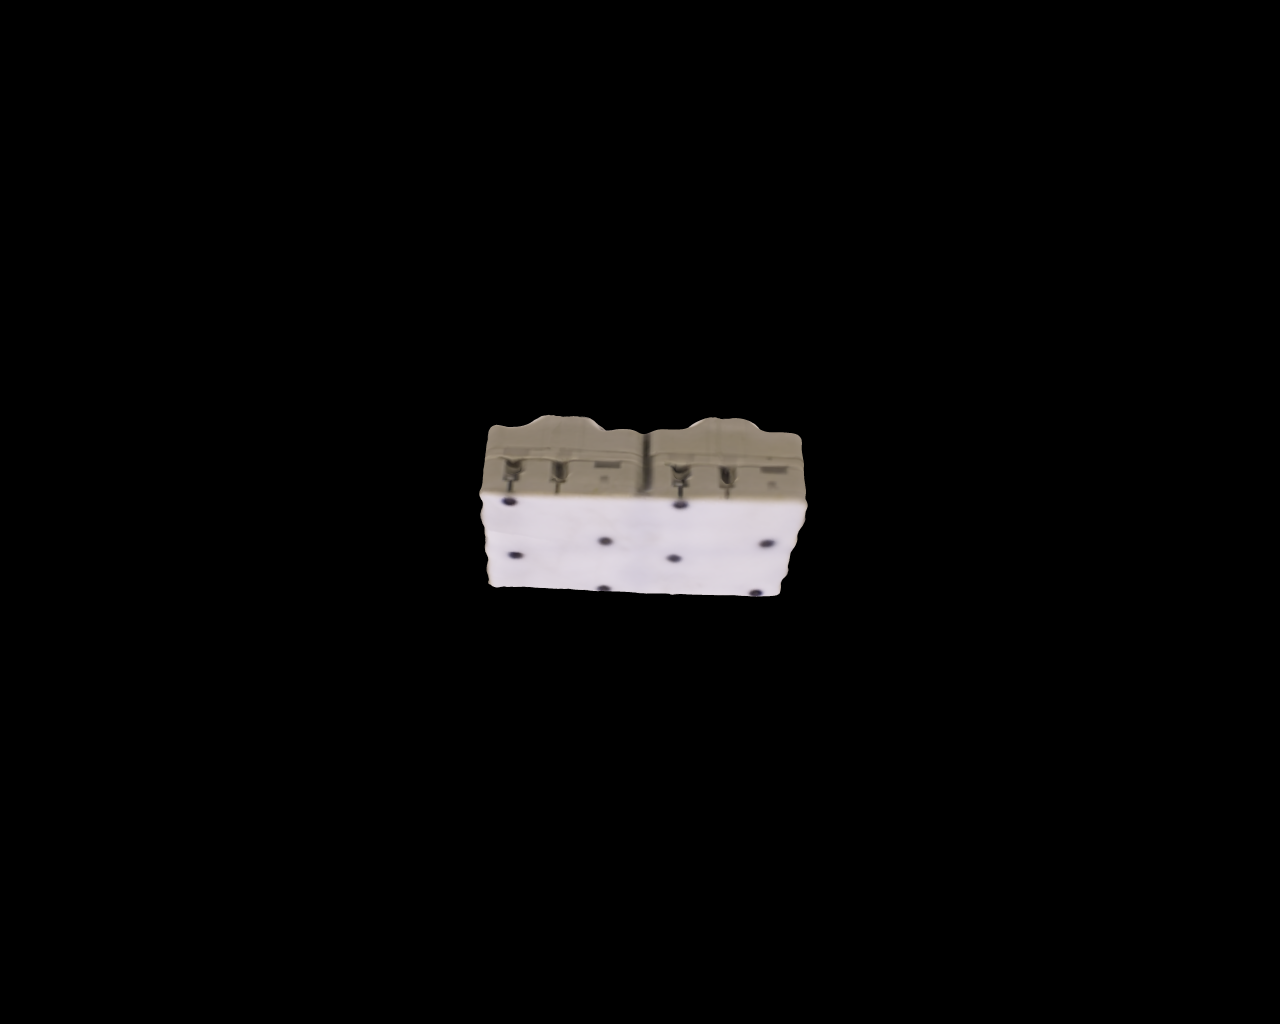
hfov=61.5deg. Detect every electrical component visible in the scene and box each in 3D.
[{"bbox_3d":[0.001,-0.003,0.650,0.186,0.060,0.105,2,-35,-2],"label":"electrical component"}]
